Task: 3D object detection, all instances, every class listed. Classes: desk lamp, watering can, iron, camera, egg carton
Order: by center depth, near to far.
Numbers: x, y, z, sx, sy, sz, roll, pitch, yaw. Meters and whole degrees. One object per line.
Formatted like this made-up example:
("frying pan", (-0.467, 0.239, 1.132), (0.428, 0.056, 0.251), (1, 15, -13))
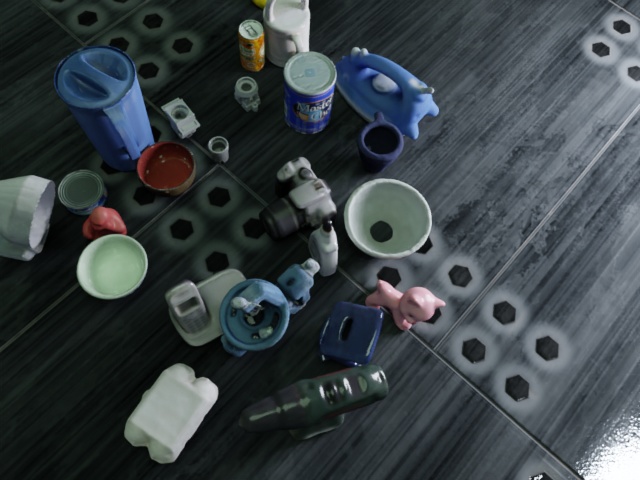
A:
("egg carton", (-0.247, 0.285, 0.951), (0.107, 0.069, 0.150), (30, 69, 9))
("desk lamp", (-0.547, -0.043, 0.989), (0.203, 0.213, 0.118), (9, 67, 0))
("camera", (-0.054, -0.074, 1.099), (0.137, 0.101, 0.143), (-29, 72, -15))
("iron", (0.127, -0.331, 1.197), (0.258, 0.141, 0.119), (36, 70, 11))
("watering can", (-0.076, -0.473, 1.214), (0.101, 0.194, 0.172), (-42, 75, -18))

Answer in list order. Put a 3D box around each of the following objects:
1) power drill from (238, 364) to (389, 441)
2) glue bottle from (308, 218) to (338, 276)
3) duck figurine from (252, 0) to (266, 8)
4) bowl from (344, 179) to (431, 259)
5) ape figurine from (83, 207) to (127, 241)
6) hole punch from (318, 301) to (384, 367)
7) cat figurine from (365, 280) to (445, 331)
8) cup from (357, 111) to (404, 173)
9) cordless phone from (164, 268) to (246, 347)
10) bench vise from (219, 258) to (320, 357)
("power drill", (-0.010, 0.262, 0.902), (0.230, 0.208, 0.075), (-17, 69, -11))
("glue bottle", (0.009, 0.004, 1.031), (0.037, 0.173, 0.078), (-19, 70, -11))
("duck figurine", (-0.111, -0.585, 1.317), (0.104, 0.086, 0.077), (6, 67, -1))
("bowl", (0.126, -0.030, 1.107), (0.167, 0.075, 0.167), (2, 67, -3))
("ape figurine", (-0.401, -0.032, 1.061), (0.078, 0.092, 0.076), (13, 67, 2))
("hole punch", (0.053, 0.168, 1.010), (0.101, 0.091, 0.109), (19, 67, 4))
("cat figurine", (0.152, 0.109, 1.027), (0.127, 0.118, 0.067), (29, 68, 8))
("cup", (0.116, -0.191, 1.163), (0.091, 0.095, 0.118), (-1, 67, -4))
("cordless phone", (-0.188, 0.098, 0.971), (0.148, 0.185, 0.094), (-34, 73, -16))
("bench vise", (-0.093, 0.090, 0.963), (0.121, 0.220, 0.208), (28, 68, 8))
